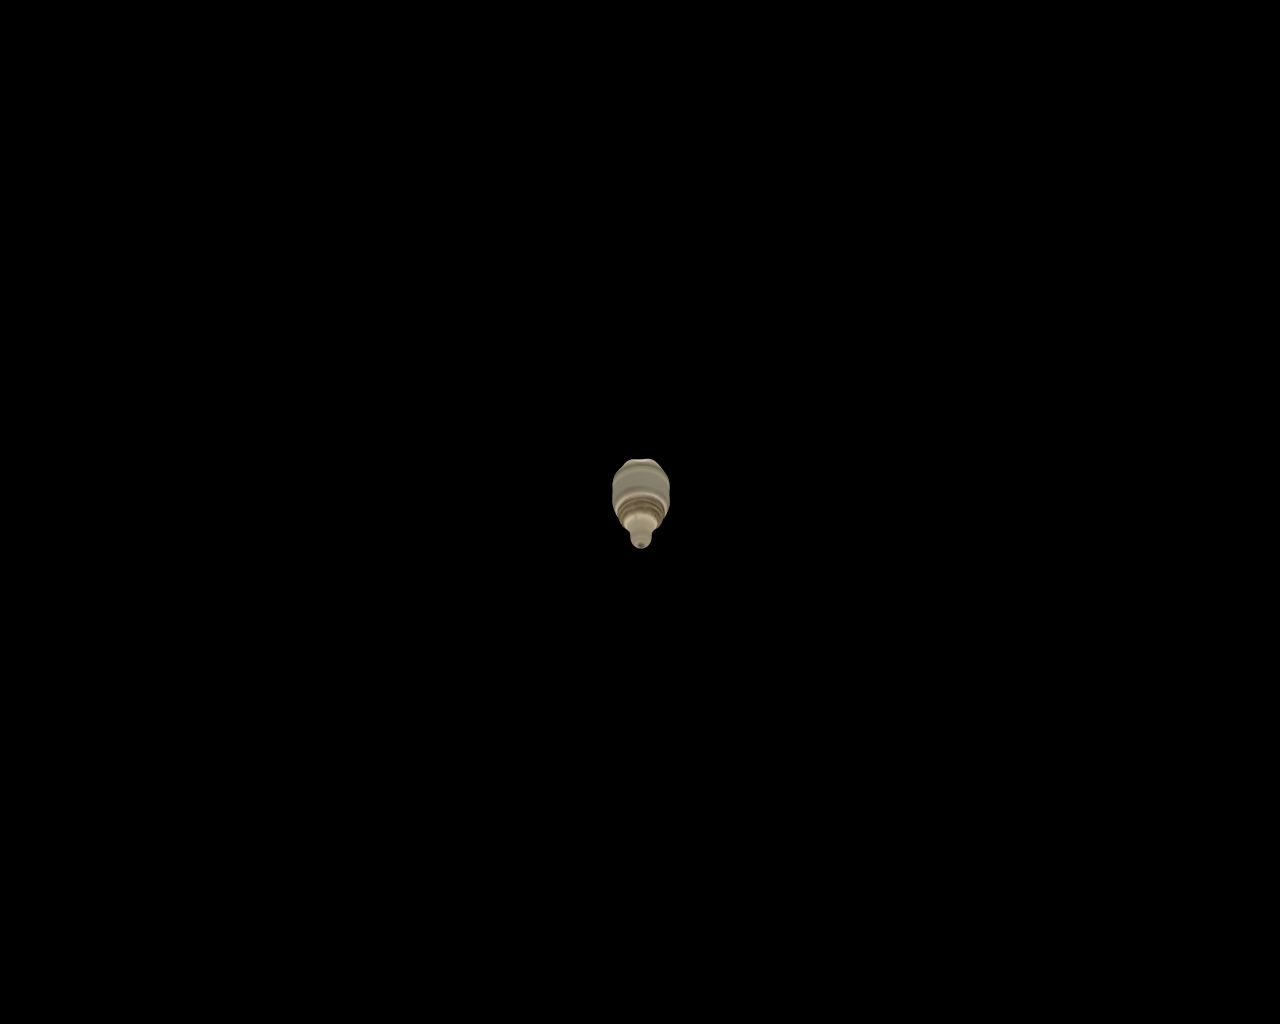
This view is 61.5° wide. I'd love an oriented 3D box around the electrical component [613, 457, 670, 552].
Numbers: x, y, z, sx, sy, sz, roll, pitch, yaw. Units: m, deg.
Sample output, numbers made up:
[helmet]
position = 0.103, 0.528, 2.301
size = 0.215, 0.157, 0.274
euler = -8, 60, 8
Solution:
[electrical component]
position = 0.001, -0.003, 0.650
size = 0.035, 0.061, 0.035
euler = 0, -42, 0
